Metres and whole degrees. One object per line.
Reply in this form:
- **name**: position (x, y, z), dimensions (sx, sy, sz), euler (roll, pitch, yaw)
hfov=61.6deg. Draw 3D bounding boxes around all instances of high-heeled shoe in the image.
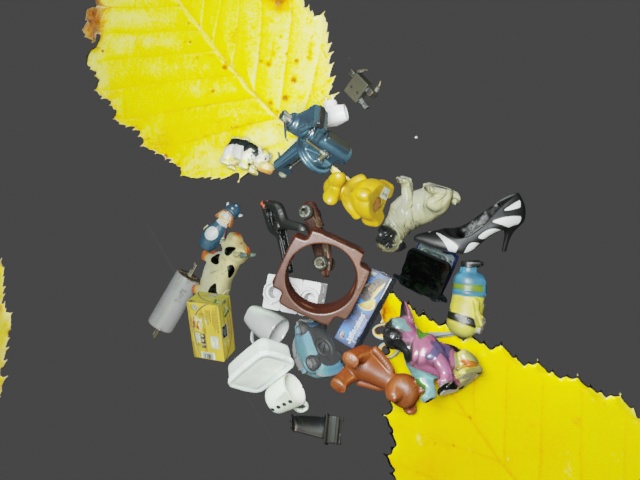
- **high-heeled shoe**: position (0.351, -0.045, 1.257), dimensions (0.249, 0.086, 0.145), euler (4, 106, 1)

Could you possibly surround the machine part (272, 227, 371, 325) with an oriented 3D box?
- **machine part**: position (0.003, 0.083, 1.285), dimensions (0.201, 0.087, 0.201), euler (24, 99, -2)

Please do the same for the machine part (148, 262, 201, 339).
- **machine part**: position (-0.406, 0.170, 1.501), dimensions (0.079, 0.079, 0.243), euler (34, 95, 19)

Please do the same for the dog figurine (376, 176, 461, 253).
- **dog figurine**: position (0.236, -0.048, 1.311), dimensions (0.173, 0.121, 0.190), euler (18, 103, 24)

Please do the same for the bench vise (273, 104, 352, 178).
- **bench vise**: position (-0.047, -0.234, 1.381), dimensions (0.241, 0.223, 0.129), euler (-31, 54, 41)

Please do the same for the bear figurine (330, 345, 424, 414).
- **bear figurine**: position (0.145, 0.339, 1.274), dimensions (0.196, 0.132, 0.120), euler (36, 118, 23)

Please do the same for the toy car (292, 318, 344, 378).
- **toy car**: position (-0.021, 0.281, 1.349), dimensions (0.103, 0.109, 0.162), euler (-45, 62, 34)

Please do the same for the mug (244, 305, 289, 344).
- **mug**: position (-0.150, 0.227, 1.414), dimensions (0.107, 0.080, 0.109), euler (32, 106, 29)

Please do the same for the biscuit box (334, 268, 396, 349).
- **biscuit box**: position (0.113, 0.171, 1.334), dimensions (0.059, 0.062, 0.202), euler (29, 93, 20)

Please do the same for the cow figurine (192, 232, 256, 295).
- **cow figurine**: position (-0.258, 0.072, 1.459), dimensions (0.127, 0.085, 0.194), euler (20, 94, 18)

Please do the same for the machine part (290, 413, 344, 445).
- **machine part**: position (-0.010, 0.470, 1.355), dimensions (0.139, 0.039, 0.084), euler (6, 91, 17)

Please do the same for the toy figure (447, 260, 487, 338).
- **toy figure**: position (0.343, 0.136, 1.253), dimensions (0.089, 0.082, 0.180), euler (0, 88, 30)

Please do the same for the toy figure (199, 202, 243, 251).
- **toy figure**: position (-0.276, -0.039, 1.495), dimensions (0.064, 0.058, 0.154), euler (36, 95, -20)

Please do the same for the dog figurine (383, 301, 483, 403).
- **dog figurine**: position (0.247, 0.246, 1.245), dimensions (0.219, 0.191, 0.108), euler (61, 143, 29)

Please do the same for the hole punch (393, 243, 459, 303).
- **hole punch**: position (0.262, 0.070, 1.294), dimensions (0.142, 0.092, 0.115), euler (24, 121, 17)

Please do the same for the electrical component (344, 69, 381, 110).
- **electrical component**: position (0.112, -0.403, 1.414), dimensions (0.102, 0.045, 0.078), euler (45, 127, 20)

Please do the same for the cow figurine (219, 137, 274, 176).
- **cow figurine**: position (-0.189, -0.231, 1.476), dimensions (0.168, 0.068, 0.098), euler (13, 81, 27)

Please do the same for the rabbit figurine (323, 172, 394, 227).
- **rabbit figurine**: position (0.072, -0.113, 1.349), dimensions (0.173, 0.162, 0.121), euler (27, 105, 37)

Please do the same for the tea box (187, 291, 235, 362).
- **tea box**: position (-0.288, 0.229, 1.427), dimensions (0.098, 0.068, 0.169), euler (6, 111, 18)

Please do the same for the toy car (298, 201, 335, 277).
- **toy car**: position (-0.003, -0.004, 1.379), dimensions (0.053, 0.089, 0.202), euler (-19, 78, 11)
